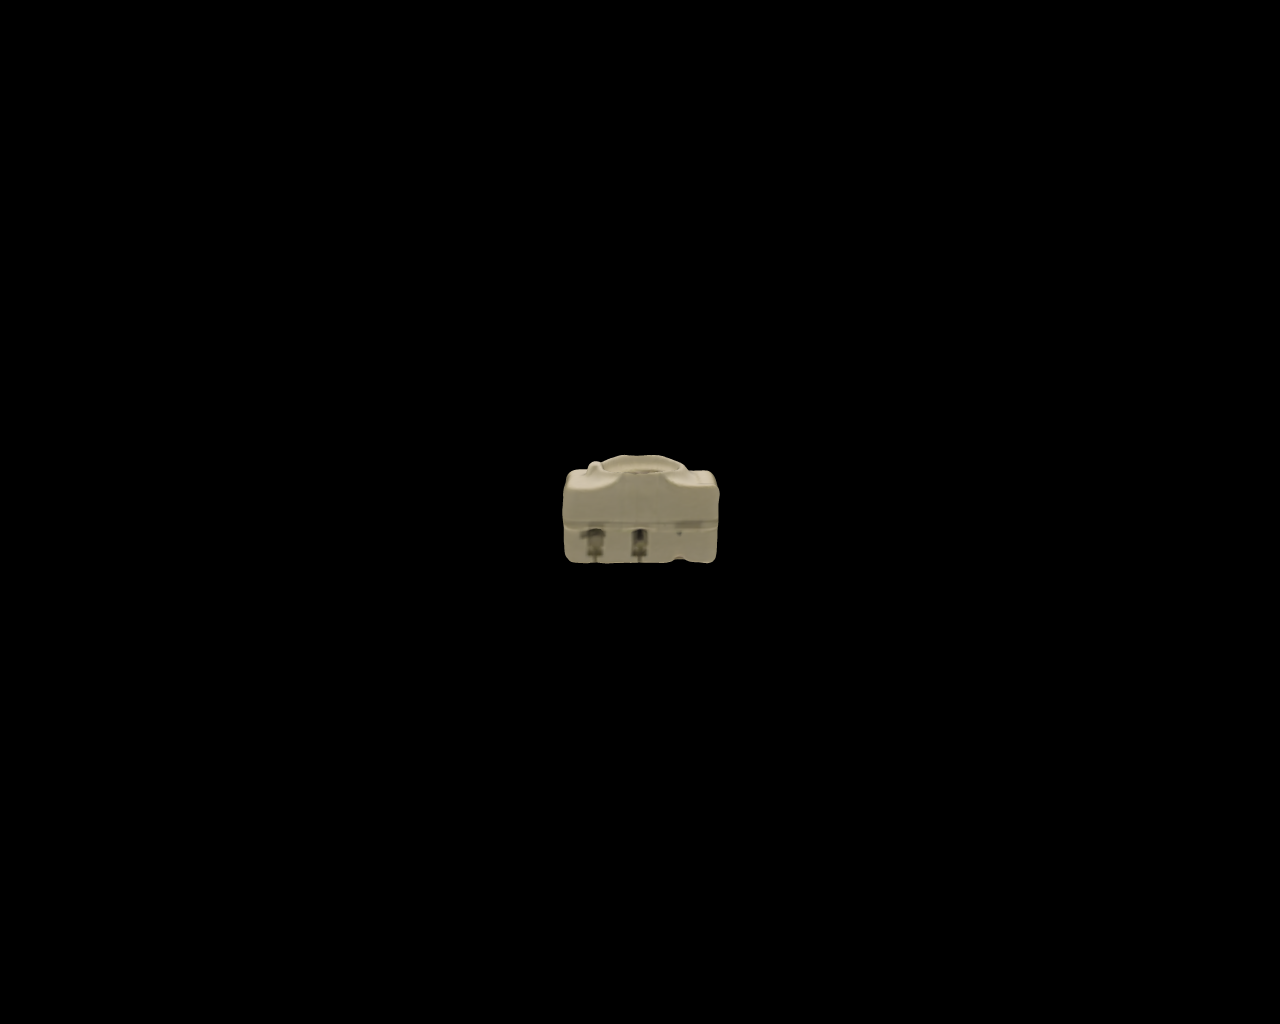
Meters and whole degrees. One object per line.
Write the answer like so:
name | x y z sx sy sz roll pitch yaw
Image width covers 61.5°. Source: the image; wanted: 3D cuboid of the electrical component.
electrical component | 0.001 -0.003 0.650 0.089 0.055 0.050 0 16 0
